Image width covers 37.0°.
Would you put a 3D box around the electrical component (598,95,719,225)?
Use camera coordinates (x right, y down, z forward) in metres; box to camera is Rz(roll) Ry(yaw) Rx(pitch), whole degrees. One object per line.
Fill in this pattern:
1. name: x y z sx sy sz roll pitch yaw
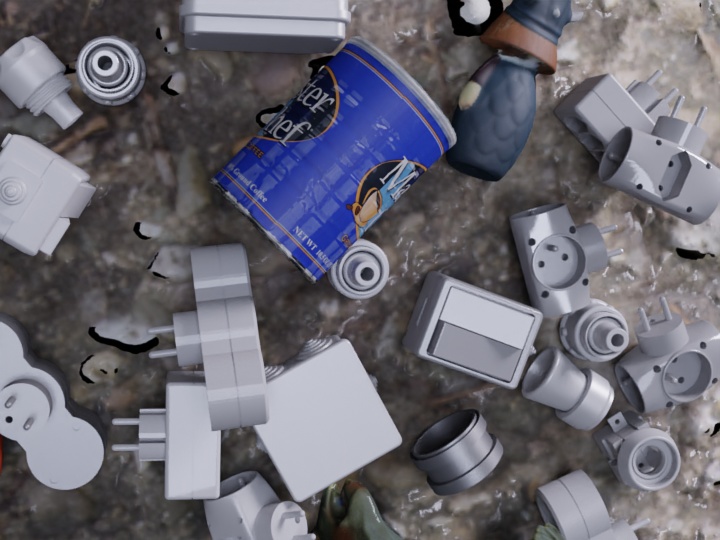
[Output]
1. electrical component: 0.220 -0.083 0.758 0.077 0.043 0.079 23 91 -11

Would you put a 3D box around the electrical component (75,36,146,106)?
1. electrical component: -0.171 -0.137 0.729 0.048 0.062 0.048 -1 95 -9

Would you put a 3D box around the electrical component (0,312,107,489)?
1. electrical component: -0.229 0.092 0.735 0.052 0.074 0.138 -38 100 -4

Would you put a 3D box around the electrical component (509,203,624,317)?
1. electrical component: 0.159 -0.013 0.804 0.079 0.044 0.077 -17 98 -8

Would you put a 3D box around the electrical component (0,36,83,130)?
1. electrical component: -0.217 -0.124 0.733 0.043 0.043 0.062 -42 101 -3

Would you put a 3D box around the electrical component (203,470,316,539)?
1. electrical component: -0.065 0.186 0.773 0.079 0.043 0.077 -17 101 38

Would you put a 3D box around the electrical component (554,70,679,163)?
1. electrical component: 0.204 -0.115 0.800 0.075 0.047 0.083 -45 100 -3

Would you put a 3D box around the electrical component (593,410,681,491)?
1. electrical component: 0.213 0.140 0.822 0.048 0.055 0.066 -32 99 -5

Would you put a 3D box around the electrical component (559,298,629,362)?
1. electrical component: 0.181 0.048 0.804 0.048 0.062 0.048 -1 95 -9

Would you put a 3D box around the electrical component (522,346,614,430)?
1. electrical component: 0.157 0.090 0.813 0.055 0.045 0.045 32 90 -11

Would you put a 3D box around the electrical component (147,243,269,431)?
1. electrical component: -0.108 0.045 0.734 0.074 0.052 0.138 -7 56 -9

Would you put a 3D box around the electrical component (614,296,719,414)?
1. electrical component: 0.234 0.059 0.820 0.077 0.044 0.079 -26 109 -6

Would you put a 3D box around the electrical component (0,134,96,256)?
1. electrical component: -0.217 -0.048 0.713 0.061 0.096 0.061 32 90 -12

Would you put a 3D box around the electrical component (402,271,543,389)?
1. electrical component: 0.089 0.046 0.790 0.096 0.061 0.061 20 92 -11

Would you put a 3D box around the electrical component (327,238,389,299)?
1. electrical component: 0.000 0.000 0.770 0.043 0.062 0.043 -1 95 -9

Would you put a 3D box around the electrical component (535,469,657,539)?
1. electrical component: 0.194 0.215 0.827 0.074 0.052 0.138 -23 99 -6

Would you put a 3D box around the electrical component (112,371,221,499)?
1. electrical component: -0.138 0.117 0.766 0.076 0.047 0.083 1 95 -9

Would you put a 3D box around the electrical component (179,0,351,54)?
1. electrical component: -0.066 -0.183 0.735 0.113 0.078 0.057 0 92 -9

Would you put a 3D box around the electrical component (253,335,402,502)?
1. electrical component: -0.031 0.105 0.782 0.100 0.048 0.099 -29 99 -6
